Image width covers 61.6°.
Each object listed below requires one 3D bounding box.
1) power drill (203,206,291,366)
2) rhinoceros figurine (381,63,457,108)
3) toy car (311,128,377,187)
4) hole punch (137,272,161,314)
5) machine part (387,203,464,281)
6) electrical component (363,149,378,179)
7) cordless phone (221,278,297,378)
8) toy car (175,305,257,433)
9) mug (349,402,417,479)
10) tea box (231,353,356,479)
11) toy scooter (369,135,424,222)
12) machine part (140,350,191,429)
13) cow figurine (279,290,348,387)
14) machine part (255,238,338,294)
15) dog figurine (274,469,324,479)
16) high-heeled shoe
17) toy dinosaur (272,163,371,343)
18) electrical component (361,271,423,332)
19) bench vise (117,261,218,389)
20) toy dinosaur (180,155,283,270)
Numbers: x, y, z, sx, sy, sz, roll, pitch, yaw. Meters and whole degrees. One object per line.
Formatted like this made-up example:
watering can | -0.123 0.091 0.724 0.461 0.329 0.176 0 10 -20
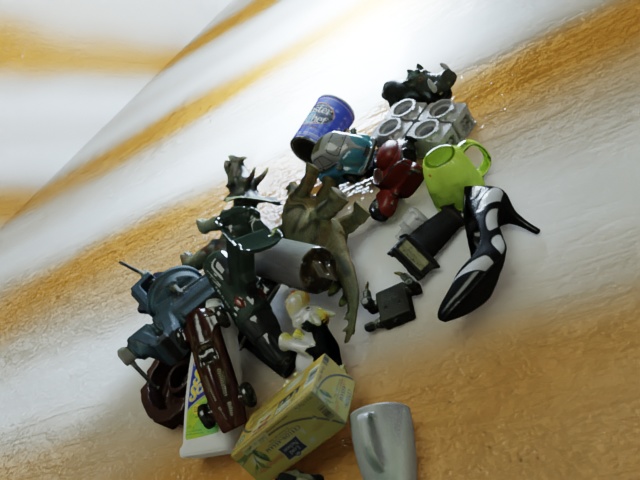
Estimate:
power drill | -0.107 0.063 0.853 0.086 0.207 0.232 -26 51 -27
rhinoceros figurine | 0.211 -0.317 1.128 0.073 0.112 0.190 -51 30 -17
toy car | 0.037 -0.176 1.117 0.162 0.103 0.109 -11 51 56
hole punch | -0.320 0.127 1.167 0.116 0.092 0.142 -14 41 26
machine part | 0.180 -0.002 0.873 0.084 0.039 0.139 40 73 15
electrical component | 0.111 -0.161 1.126 0.094 0.021 0.063 -28 37 28
cordless phone | -0.089 0.146 0.949 0.184 0.088 0.146 26 81 41
toy car | -0.165 0.194 0.833 0.089 0.053 0.202 -25 59 1
mug | 0.080 0.262 0.662 0.081 0.109 0.107 -19 53 13
tea box | -0.035 0.248 0.745 0.169 0.068 0.098 -44 6 24
toy scooter | 0.148 -0.130 0.994 0.135 0.075 0.184 -47 24 54
machine part | -0.251 0.259 0.995 0.179 0.056 0.179 -24 41 22
cow figurine | -0.007 0.159 0.805 0.098 0.167 0.068 1 9 28
machine part | -0.053 0.038 0.893 0.243 0.079 0.079 11 60 49
dog figurine | -0.013 0.325 0.626 0.191 0.172 0.121 16 53 41
high-heeled shoe | 0.214 0.006 0.798 0.249 0.086 0.145 -37 52 -24
toy dinosaur | -0.002 -0.003 0.991 0.198 0.105 0.472 -53 31 11
electrical component | 0.111 0.095 0.848 0.102 0.045 0.078 -22 39 24
bench vise | -0.298 0.127 1.003 0.223 0.128 0.241 -49 45 -12
toy dinosaur | -0.185 0.011 1.136 0.192 0.131 0.405 -21 49 37
